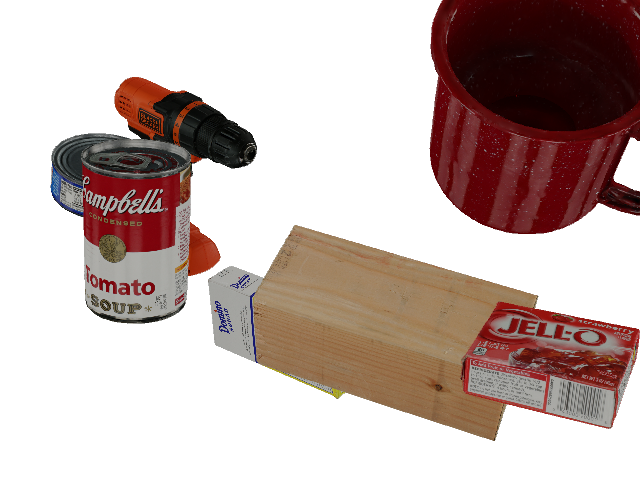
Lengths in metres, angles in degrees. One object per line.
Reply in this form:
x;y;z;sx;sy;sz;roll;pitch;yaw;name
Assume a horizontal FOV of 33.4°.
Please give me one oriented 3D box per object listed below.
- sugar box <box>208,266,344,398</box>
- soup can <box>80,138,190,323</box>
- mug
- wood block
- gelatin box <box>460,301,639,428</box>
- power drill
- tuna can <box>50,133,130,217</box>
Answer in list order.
-0.041;0.097;1.160;0.176;0.093;0.048;21;38;34;sugar box
-0.118;-0.007;0.682;0.068;0.102;0.068;4;23;-2;soup can
0.099;-0.050;0.441;0.117;0.093;0.081;32;-25;17;mug
0.058;0.073;0.863;0.206;0.091;0.090;17;49;14;wood block
0.135;0.070;0.627;0.089;0.030;0.073;11;27;22;gelatin box
-0.139;-0.061;1.100;0.185;0.188;0.057;29;38;34;power drill
-0.177;-0.052;0.873;0.086;0.034;0.086;9;33;-6;tuna can
